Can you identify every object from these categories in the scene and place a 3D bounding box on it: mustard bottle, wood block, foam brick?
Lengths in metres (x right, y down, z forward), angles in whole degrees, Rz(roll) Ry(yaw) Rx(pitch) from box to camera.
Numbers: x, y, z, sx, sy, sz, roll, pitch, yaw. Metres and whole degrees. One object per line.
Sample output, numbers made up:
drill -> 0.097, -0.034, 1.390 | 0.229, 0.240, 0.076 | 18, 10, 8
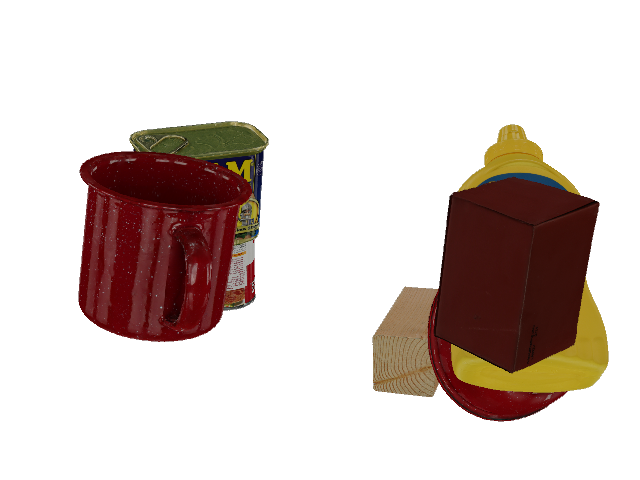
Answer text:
mustard bottle -> 0.134, 0.004, 0.716 | 0.096, 0.191, 0.058 | 2, -31, 0
wood block -> 0.146, 0.147, 1.592 | 0.091, 0.090, 0.205 | 4, 18, 16
foam brick -> 0.093, 0.015, 0.515 | 0.052, 0.078, 0.051 | -16, 30, -40

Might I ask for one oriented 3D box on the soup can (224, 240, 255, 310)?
soup can -> -0.110, 0.020, 1.238 | 0.068, 0.102, 0.068 | 1, 25, -1

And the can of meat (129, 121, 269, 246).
can of meat -> -0.094, -0.040, 0.821 | 0.101, 0.084, 0.057 | -9, 30, -26

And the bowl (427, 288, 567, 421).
bowl -> 0.173, 0.079, 0.897 | 0.161, 0.162, 0.055 | 0, 5, -22

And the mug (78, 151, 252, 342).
mug -> -0.084, 0.008, 0.579 | 0.093, 0.081, 0.117 | -1, 23, -29
